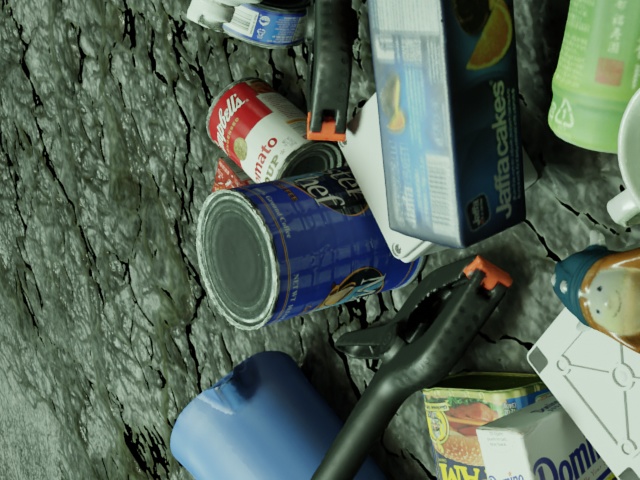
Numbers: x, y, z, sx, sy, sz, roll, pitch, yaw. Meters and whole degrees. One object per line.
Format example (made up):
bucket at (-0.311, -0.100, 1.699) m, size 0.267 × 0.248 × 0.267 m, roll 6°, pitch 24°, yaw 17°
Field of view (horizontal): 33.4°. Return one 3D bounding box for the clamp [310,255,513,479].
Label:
clamp at (0.058, 0.089, 0.762) m, size 0.210 × 0.036 × 0.164 m, roll -45°, pitch 21°, yaw 43°

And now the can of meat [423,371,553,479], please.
can of meat at (0.120, 0.137, 0.735) m, size 0.102 × 0.057 × 0.084 m, roll -7°, pitch 93°, yaw 54°

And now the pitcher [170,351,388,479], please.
pitcher at (-0.003, 0.221, 0.884) m, size 0.243 × 0.148 × 0.145 m, roll 45°, pitch 119°, yaw 31°

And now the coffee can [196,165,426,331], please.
coffee can at (-0.005, 0.001, 0.787) m, size 0.103 × 0.140 × 0.103 m, roll 22°, pitch 118°, yaw 49°

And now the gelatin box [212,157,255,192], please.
gelatin box at (-0.064, -0.022, 0.952) m, size 0.089 × 0.030 × 0.073 m, roll 47°, pitch 135°, yaw 35°

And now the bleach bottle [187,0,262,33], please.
bleach bottle at (-0.040, -0.265, 0.719) m, size 0.251 × 0.102 × 0.068 m, roll -66°, pitch 30°, yaw 14°

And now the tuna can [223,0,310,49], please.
tuna can at (-0.045, -0.185, 0.826) m, size 0.086 × 0.085 × 0.034 m, roll 50°, pitch 135°, yaw 32°

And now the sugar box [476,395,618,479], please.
sugar box at (0.161, 0.189, 0.665) m, size 0.048 × 0.093 × 0.176 m, roll -9°, pitch 94°, yaw 53°

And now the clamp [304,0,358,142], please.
clamp at (0.008, -0.157, 0.737) m, size 0.120 × 0.039 × 0.171 m, roll 91°, pitch 178°, yaw -75°

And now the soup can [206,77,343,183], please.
soup can at (-0.037, -0.078, 0.867) m, size 0.102 × 0.068 × 0.069 m, roll 44°, pitch 134°, yaw 35°
